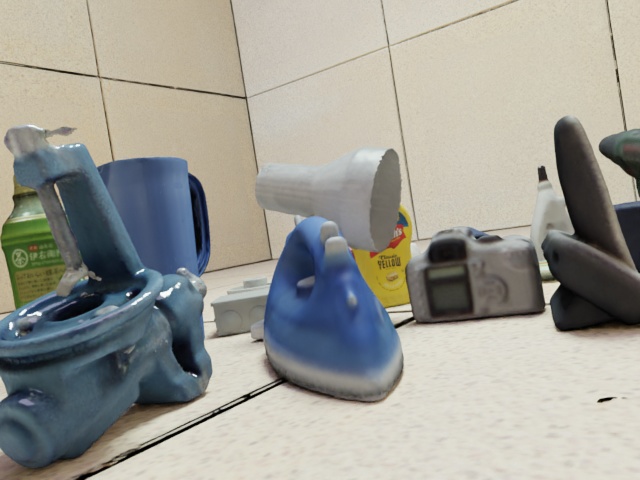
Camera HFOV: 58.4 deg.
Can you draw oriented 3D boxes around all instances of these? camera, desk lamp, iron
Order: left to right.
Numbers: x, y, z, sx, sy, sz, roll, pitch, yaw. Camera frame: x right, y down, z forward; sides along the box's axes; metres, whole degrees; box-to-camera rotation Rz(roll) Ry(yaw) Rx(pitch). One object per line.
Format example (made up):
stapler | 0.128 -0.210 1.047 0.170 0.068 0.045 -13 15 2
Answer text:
desk lamp | 0.006 0.002 0.689 0.202 0.213 0.118 -9 1 24
iron | 0.007 0.041 0.508 0.119 0.141 0.258 -9 1 -11
camera | 0.182 0.032 0.671 0.142 0.101 0.137 -9 1 22

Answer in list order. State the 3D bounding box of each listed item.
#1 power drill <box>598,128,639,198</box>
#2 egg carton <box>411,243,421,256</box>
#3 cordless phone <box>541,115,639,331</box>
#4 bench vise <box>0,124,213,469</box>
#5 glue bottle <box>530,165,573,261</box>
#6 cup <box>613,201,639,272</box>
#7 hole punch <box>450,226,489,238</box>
power drill | 0.521 -0.079 0.915 0.075 0.208 0.229 -9 1 0
egg carton | 0.152 0.047 1.134 0.107 0.069 0.150 -9 1 7
cordless phone | 0.249 -0.020 0.531 0.094 0.185 0.148 -9 1 16
bench vise | -0.168 0.030 0.434 0.121 0.220 0.207 -9 1 4
glue bottle | 0.389 -0.041 0.970 0.078 0.173 0.037 -9 1 -6
cup | 0.423 -0.004 0.740 0.091 0.095 0.118 -9 1 7
hole punch | 0.281 0.017 1.014 0.109 0.091 0.100 -10 1 -44
